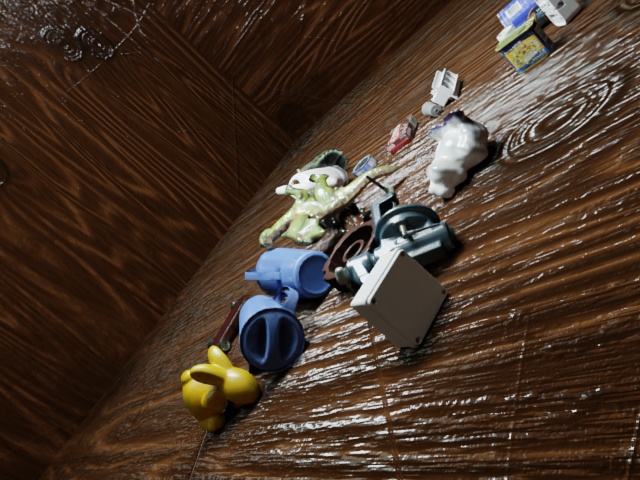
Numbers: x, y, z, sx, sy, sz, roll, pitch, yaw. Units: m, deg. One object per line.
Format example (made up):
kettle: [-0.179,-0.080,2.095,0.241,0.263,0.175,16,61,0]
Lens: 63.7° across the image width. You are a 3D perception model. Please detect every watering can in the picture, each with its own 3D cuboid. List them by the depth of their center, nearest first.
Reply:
watering can: [0.006,-0.185,1.693,0.226,0.103,0.347,-18,10,-38]

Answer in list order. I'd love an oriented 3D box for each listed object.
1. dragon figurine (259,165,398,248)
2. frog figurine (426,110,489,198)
dragon figurine: [0.004,-0.067,1.328,0.407,0.120,0.249,-19,36,29]
frog figurine: [0.279,-0.163,1.044,0.136,0.122,0.161,-15,70,52]
